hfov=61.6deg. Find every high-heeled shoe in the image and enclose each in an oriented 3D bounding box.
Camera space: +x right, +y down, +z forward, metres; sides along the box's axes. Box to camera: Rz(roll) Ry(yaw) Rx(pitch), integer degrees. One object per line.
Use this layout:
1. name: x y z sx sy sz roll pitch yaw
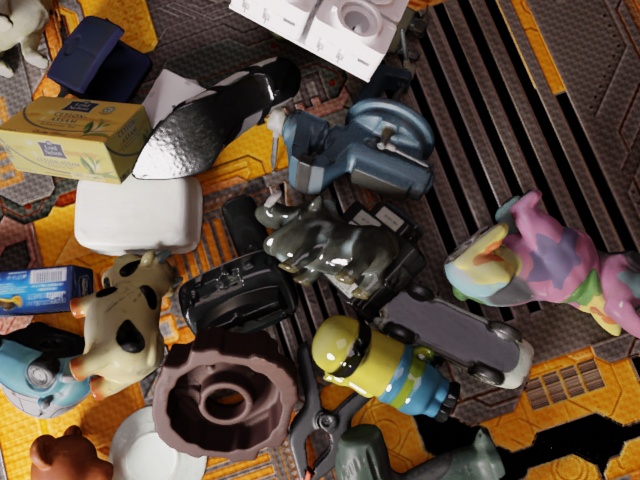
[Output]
1. high-heeled shoe: -0.137 -0.166 0.716 0.249 0.145 0.086 -26 116 6

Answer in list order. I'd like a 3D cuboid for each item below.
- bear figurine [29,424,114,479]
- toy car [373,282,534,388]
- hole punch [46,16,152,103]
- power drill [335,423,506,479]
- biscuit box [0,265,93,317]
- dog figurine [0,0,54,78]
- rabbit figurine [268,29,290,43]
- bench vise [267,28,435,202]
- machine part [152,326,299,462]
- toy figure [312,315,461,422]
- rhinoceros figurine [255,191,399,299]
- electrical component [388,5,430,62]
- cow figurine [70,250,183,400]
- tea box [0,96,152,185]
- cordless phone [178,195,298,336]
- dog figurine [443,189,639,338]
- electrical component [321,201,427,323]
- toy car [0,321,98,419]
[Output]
1. bear figurine: -0.276 0.324 0.643 0.132 0.120 0.196 -3 75 0
2. toy car: 0.164 0.116 0.672 0.202 0.056 0.073 24 78 11
3. hole punch: -0.321 -0.252 0.754 0.116 0.092 0.142 29 88 12
4. power drill: 0.124 0.320 0.634 0.207 0.086 0.232 -16 90 8
5. biscuit box: -0.412 0.072 0.718 0.203 0.062 0.059 -5 80 3
6. dog figurine: -0.464 -0.350 0.785 0.172 0.121 0.190 0 67 1
7. rabbit figurine: -0.019 -0.361 0.722 0.170 0.121 0.159 -34 89 10
8. bench vise: 0.057 -0.153 0.699 0.224 0.128 0.240 18 62 16
9. machine part: -0.111 0.184 0.641 0.179 0.056 0.179 -2 114 -4
10. toy figure: 0.077 0.147 0.631 0.180 0.089 0.082 28 62 8
11. rhinoceros figurine: -0.001 -0.002 0.638 0.191 0.073 0.112 18 77 32
12. electrical component: 0.107 -0.305 0.753 0.102 0.045 0.078 25 112 10
13. cow figurine: -0.231 0.085 0.660 0.127 0.085 0.195 -18 41 -8
14. tea box: -0.319 -0.134 0.709 0.170 0.068 0.098 7 45 15
15. cordless phone: -0.121 0.034 0.706 0.147 0.088 0.184 -23 69 1
16. dog figurine: 0.284 0.053 0.650 0.191 0.108 0.219 -43 83 -4
17. electrical component: 0.064 0.018 0.674 0.134 0.058 0.115 -46 57 0
18. toy car: -0.348 0.171 0.680 0.162 0.109 0.102 10 99 14
